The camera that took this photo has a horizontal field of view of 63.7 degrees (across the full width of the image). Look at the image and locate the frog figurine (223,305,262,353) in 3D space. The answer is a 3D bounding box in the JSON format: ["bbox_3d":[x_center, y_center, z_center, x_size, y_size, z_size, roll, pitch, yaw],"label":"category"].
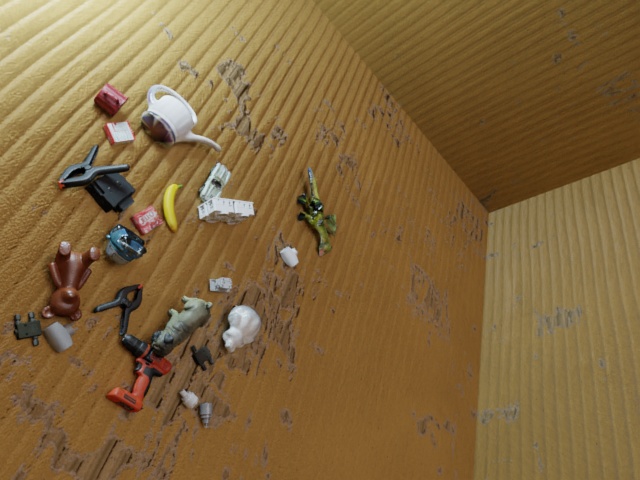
[{"bbox_3d":[-0.284,0.317,1.834,0.163,0.122,0.135,-62,139,-57],"label":"frog figurine"}]

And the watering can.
[{"bbox_3d":[-0.532,-0.428,1.951,0.344,0.103,0.229,49,43,-19],"label":"watering can"}]

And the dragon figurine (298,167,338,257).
[{"bbox_3d":[0.007,-0.122,2.421,0.239,0.121,0.419,40,44,-52],"label":"dragon figurine"}]
